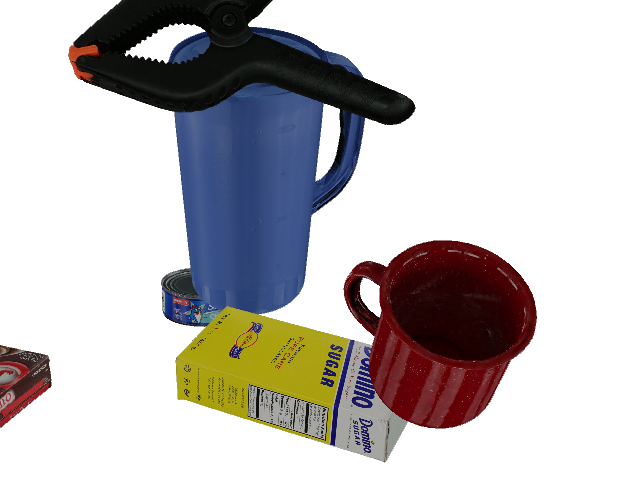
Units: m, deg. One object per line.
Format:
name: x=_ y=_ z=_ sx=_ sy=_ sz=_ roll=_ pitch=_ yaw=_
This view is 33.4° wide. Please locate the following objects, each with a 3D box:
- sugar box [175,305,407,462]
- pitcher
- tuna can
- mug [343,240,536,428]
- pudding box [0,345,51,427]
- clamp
sugar box: x=-0.015 y=0.108 z=0.835 sx=0.176 sy=0.048 sz=0.093 roll=11 pitch=29 yaw=19
pitcher: x=-0.054 y=-0.058 z=0.951 sx=0.149 sy=0.243 sz=0.144 roll=16 pitch=38 yaw=18
tuna can: x=-0.118 y=0.057 z=1.079 sx=0.086 sy=0.034 sz=0.086 roll=2 pitch=18 yaw=-1
mug: x=0.064 y=0.055 z=0.650 sx=0.117 sy=0.081 sz=0.093 roll=28 pitch=51 yaw=14
pudding box: x=-0.315 y=0.128 z=0.963 sx=0.114 sy=0.039 sz=0.090 roll=7 pitch=22 yaw=20
clamp: x=-0.049 y=-0.124 z=0.672 sx=0.210 sy=0.164 sz=0.036 roll=-19 pitch=-17 yaw=-8
